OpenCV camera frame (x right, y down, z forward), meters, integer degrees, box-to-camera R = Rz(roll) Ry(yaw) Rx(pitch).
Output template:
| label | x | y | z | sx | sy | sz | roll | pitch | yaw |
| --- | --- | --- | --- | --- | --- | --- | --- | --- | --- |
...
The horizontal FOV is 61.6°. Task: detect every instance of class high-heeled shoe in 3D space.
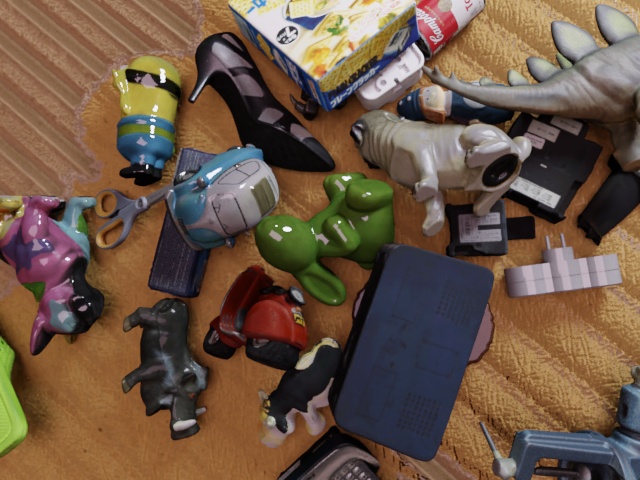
| label | x | y | z | sx | sy | sz | roll | pitch | yaw |
| --- | --- | --- | --- | --- | --- | --- | --- | --- | --- |
| high-heeled shoe | -0.072 | -0.198 | 0.767 | 0.249 | 0.086 | 0.145 | 29 | 58 | -8 |

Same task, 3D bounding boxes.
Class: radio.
| label | x | y | z | sx | sy | sz | roll | pitch | yaw |
| --- | --- | --- | --- | --- | --- | --- | --- | --- | --- |
| radio | 0.102 | 0.122 | 0.628 | 0.131 | 0.073 | 0.229 | 19 | 86 | -5 |

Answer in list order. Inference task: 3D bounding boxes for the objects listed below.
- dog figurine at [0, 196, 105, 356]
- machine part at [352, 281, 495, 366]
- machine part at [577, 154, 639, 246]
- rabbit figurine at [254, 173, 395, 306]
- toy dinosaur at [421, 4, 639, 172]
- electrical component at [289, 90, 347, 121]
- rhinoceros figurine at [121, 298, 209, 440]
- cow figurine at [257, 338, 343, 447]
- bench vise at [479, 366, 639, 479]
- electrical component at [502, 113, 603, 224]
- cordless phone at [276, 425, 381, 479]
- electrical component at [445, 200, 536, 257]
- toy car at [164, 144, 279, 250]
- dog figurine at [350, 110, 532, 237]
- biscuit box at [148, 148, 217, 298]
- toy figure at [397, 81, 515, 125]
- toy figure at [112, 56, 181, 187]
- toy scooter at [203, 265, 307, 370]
| label | x | y | z | sx | sy | sz | roll | pitch | yaw |
| --- | --- | --- | --- | --- | --- | --- | --- | --- | --- |
| dog figurine | -0.393 | 0.045 | 0.754 | 0.192 | 0.108 | 0.219 | 1 | 90 | 13 |
| machine part | 0.133 | 0.104 | 0.706 | 0.179 | 0.056 | 0.179 | -1 | 85 | 9 |
| machine part | 0.388 | -0.059 | 0.696 | 0.084 | 0.039 | 0.139 | 38 | 89 | 1 |
| rabbit figurine | -0.001 | -0.002 | 0.696 | 0.170 | 0.121 | 0.158 | -14 | 118 | -17 |
| toy dinosaur | 0.363 | -0.186 | 0.647 | 0.471 | 0.105 | 0.199 | -8 | 59 | -13 |
| electrical component | 0.000 | -0.221 | 0.759 | 0.078 | 0.045 | 0.102 | 5 | 88 | -21 |
| rhinoceros figurine | -0.206 | 0.175 | 0.737 | 0.112 | 0.073 | 0.190 | -8 | 85 | 2 |
| cow figurine | -0.026 | 0.199 | 0.690 | 0.167 | 0.098 | 0.068 | -39 | 39 | 2 |
| bench vise | 0.320 | 0.250 | 0.626 | 0.241 | 0.129 | 0.223 | 8 | 106 | -10 |
| electrical component | 0.292 | -0.104 | 0.702 | 0.115 | 0.058 | 0.134 | 29 | 89 | 7 |
| cordless phone | 0.037 | 0.348 | 0.685 | 0.146 | 0.088 | 0.184 | -43 | 86 | 2 |
| electrical component | 0.225 | -0.013 | 0.708 | 0.119 | 0.047 | 0.074 | 1 | 86 | 9 |
| toy car | -0.107 | -0.054 | 0.692 | 0.103 | 0.109 | 0.162 | 13 | 42 | 41 |
| dog figurine | 0.144 | -0.123 | 0.682 | 0.172 | 0.121 | 0.191 | -20 | 51 | -7 |
| biscuit box | -0.182 | -0.022 | 0.755 | 0.063 | 0.059 | 0.202 | 14 | 86 | 7 |
| toy figure | 0.181 | -0.185 | 0.726 | 0.155 | 0.057 | 0.064 | 2 | 47 | 9 |
| toy figure | -0.243 | -0.171 | 0.767 | 0.089 | 0.082 | 0.180 | -2 | 79 | -8 |
| toy scooter | -0.078 | 0.094 | 0.705 | 0.184 | 0.075 | 0.135 | -4 | 59 | 46 |
